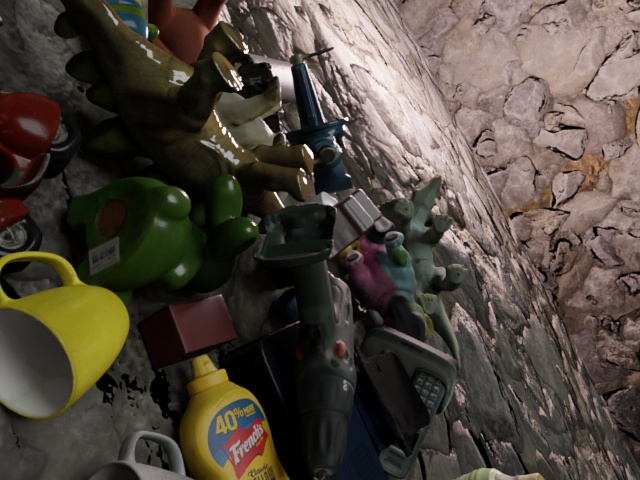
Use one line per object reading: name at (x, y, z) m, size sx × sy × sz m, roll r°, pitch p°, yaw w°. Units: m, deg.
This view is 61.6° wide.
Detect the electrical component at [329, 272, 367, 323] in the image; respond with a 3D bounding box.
electrical component at (0.014, 0.081, 0.806) m, size 0.074 × 0.048 × 0.119 m, roll 50°, pitch -8°, yaw -23°

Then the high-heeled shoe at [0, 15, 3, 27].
high-heeled shoe at (-0.352, -0.155, 0.411) m, size 0.248 × 0.086 × 0.145 m, roll -11°, pitch 76°, yaw -56°

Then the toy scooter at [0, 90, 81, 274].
toy scooter at (-0.284, -0.071, 0.445) m, size 0.135 × 0.075 × 0.184 m, roll 34°, pitch 42°, yaw -38°

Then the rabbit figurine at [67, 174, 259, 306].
rabbit figurine at (-0.142, -0.003, 0.549) m, size 0.170 × 0.159 × 0.121 m, roll 33°, pitch 27°, yaw -59°

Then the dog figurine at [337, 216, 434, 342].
dog figurine at (0.114, 0.084, 0.912) m, size 0.219 × 0.108 × 0.192 m, roll 64°, pitch -2°, yaw -23°

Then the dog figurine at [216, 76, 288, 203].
dog figurine at (-0.139, -0.122, 0.684) m, size 0.121 × 0.191 × 0.172 m, roll 118°, pitch -35°, yaw -83°

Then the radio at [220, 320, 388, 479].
radio at (-0.016, 0.211, 0.614) m, size 0.131 × 0.073 × 0.229 m, roll -4°, pitch 65°, yaw -59°

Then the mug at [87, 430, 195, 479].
mug at (-0.130, 0.213, 0.426) m, size 0.107 × 0.081 × 0.110 m, roll 43°, pitch 26°, yaw -48°

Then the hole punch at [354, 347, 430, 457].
hole punch at (0.070, 0.216, 0.705) m, size 0.115 × 0.092 × 0.142 m, roll 14°, pitch 47°, yaw -61°

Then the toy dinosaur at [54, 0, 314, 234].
toy dinosaur at (-0.158, -0.134, 0.571) m, size 0.470 × 0.199 × 0.105 m, roll 56°, pitch 22°, yaw -20°

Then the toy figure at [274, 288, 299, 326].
toy figure at (0.000, 0.131, 0.736) m, size 0.154 × 0.058 × 0.064 m, roll 49°, pitch 65°, yaw -23°

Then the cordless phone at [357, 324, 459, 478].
cordless phone at (0.105, 0.230, 0.777) m, size 0.184 × 0.147 × 0.088 m, roll -62°, pitch 159°, yaw -12°

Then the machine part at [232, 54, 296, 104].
machine part at (-0.099, -0.283, 0.952) m, size 0.079 × 0.079 × 0.243 m, roll 61°, pitch 27°, yaw 2°

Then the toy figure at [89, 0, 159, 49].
toy figure at (-0.258, -0.288, 0.679) m, size 0.082 × 0.089 × 0.180 m, roll 18°, pitch 46°, yaw -60°

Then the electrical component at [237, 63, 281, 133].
electrical component at (-0.092, -0.195, 0.832) m, size 0.115 × 0.058 × 0.134 m, roll -99°, pitch -178°, yaw -57°

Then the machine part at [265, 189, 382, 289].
machine part at (-0.002, -0.002, 0.736) m, size 0.056 × 0.179 × 0.179 m, roll 54°, pitch 28°, yaw -2°

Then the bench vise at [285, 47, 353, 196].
bench vise at (-0.012, -0.199, 0.922) m, size 0.224 × 0.129 × 0.240 m, roll -60°, pitch 137°, yaw -75°

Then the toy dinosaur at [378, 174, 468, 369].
toy dinosaur at (0.197, 0.055, 1.060) m, size 0.192 × 0.131 × 0.405 m, roll 99°, pitch -11°, yaw -73°

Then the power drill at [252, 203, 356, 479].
power drill at (-0.003, 0.081, 0.534) m, size 0.232 × 0.086 × 0.207 m, roll -83°, pitch 158°, yaw -57°

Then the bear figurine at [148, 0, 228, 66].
bear figurine at (-0.177, -0.256, 0.751) m, size 0.120 × 0.132 × 0.196 m, roll -5°, pitch 60°, yaw -29°
